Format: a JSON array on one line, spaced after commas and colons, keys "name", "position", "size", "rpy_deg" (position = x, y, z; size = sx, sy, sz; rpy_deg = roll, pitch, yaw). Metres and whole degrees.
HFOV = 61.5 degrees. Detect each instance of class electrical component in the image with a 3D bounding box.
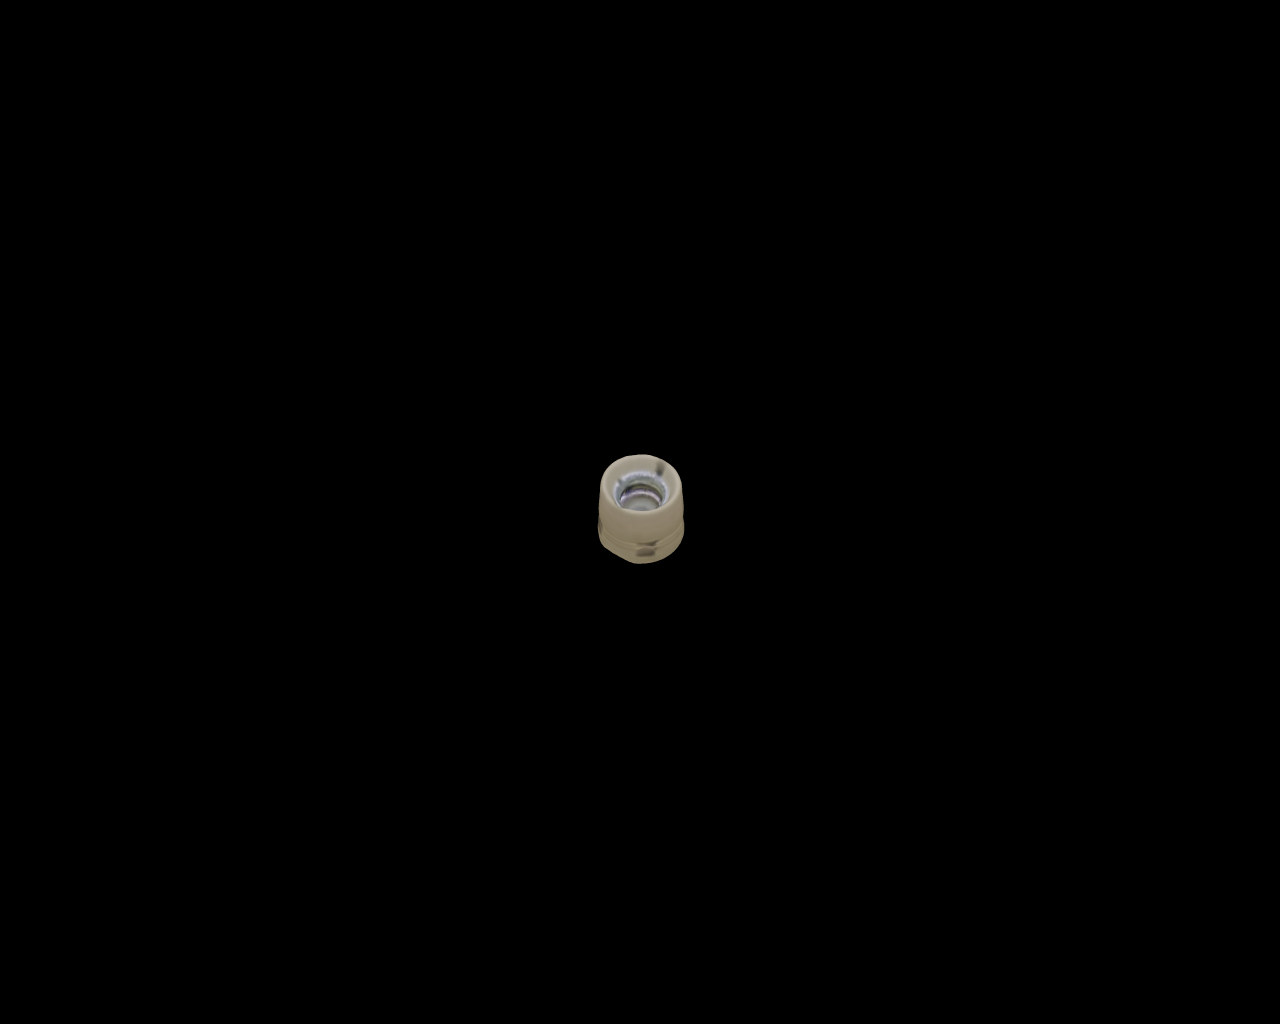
[{"name": "electrical component", "position": [0.001, -0.003, 0.650], "size": [0.055, 0.055, 0.047], "rpy_deg": [0, -39, 0]}]
